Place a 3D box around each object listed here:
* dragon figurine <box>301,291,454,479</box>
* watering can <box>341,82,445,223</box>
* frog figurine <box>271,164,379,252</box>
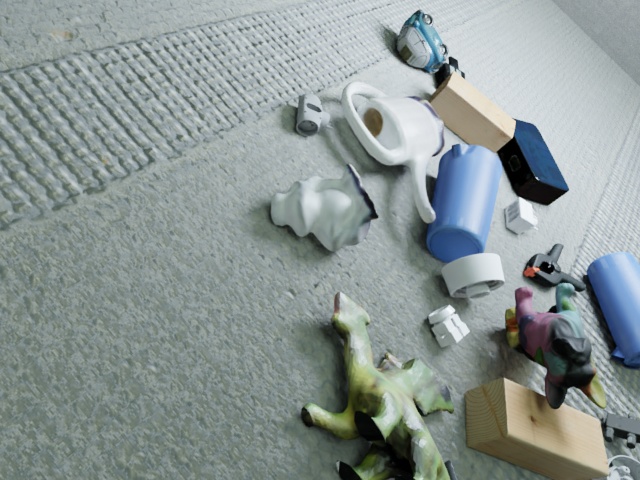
[{"bbox_3d":[0.130,0.252,0.710,0.413,0.120,0.246,51,38,9],"label":"dragon figurine"},{"bbox_3d":[0.177,-0.193,1.059,0.226,0.102,0.352,-16,68,-41],"label":"watering can"},{"bbox_3d":[0.003,-0.043,0.857,0.160,0.121,0.139,-20,77,-4],"label":"frog figurine"}]
